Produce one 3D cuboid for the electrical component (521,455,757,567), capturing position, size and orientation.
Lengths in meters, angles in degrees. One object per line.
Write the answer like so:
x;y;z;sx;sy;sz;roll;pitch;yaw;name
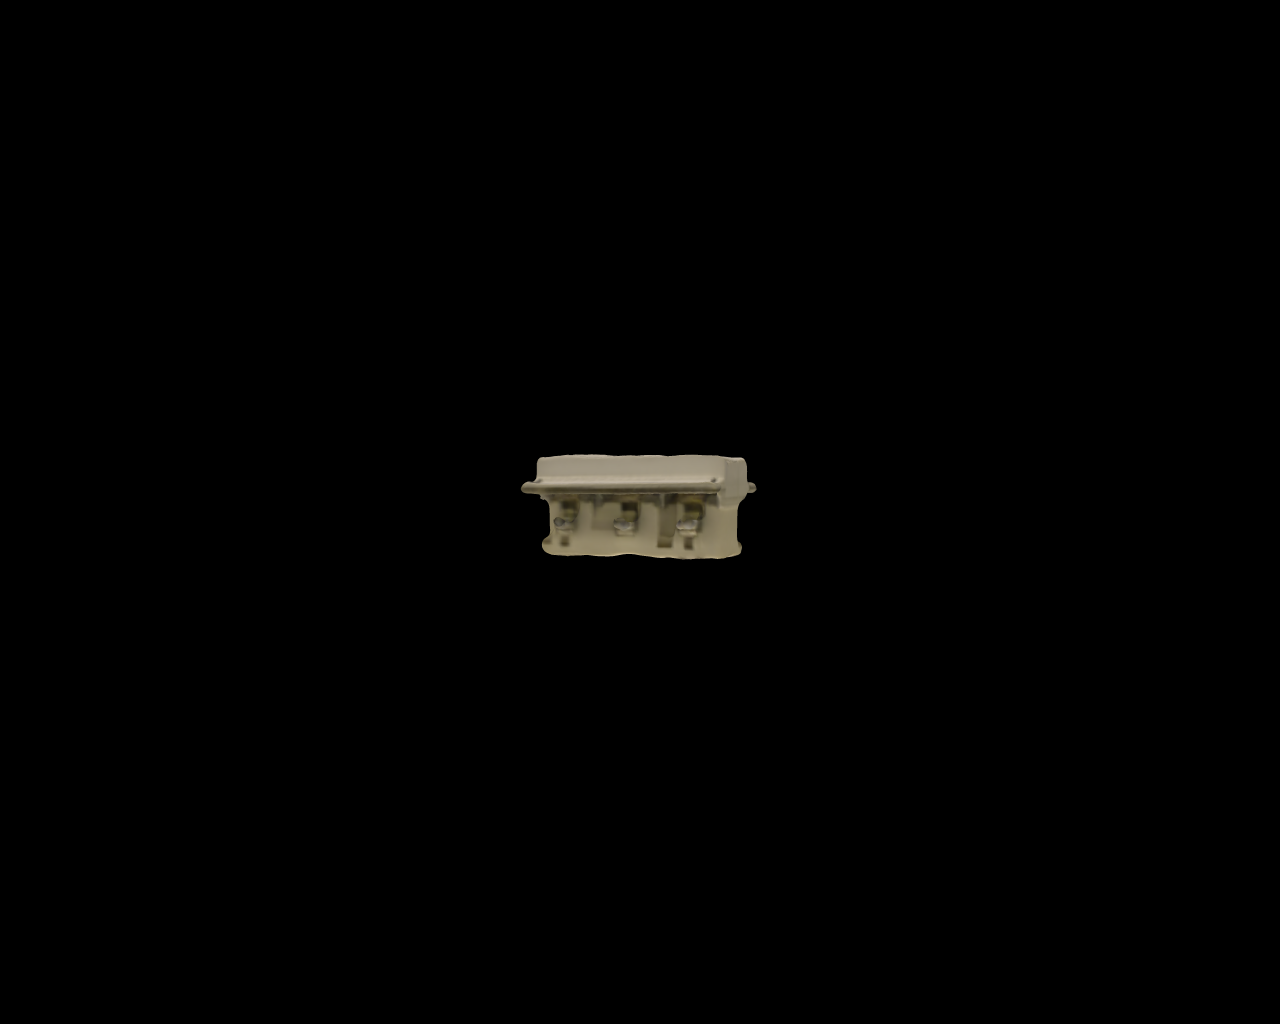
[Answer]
0.001;-0.003;0.650;0.121;0.063;0.079;2;4;23;electrical component
